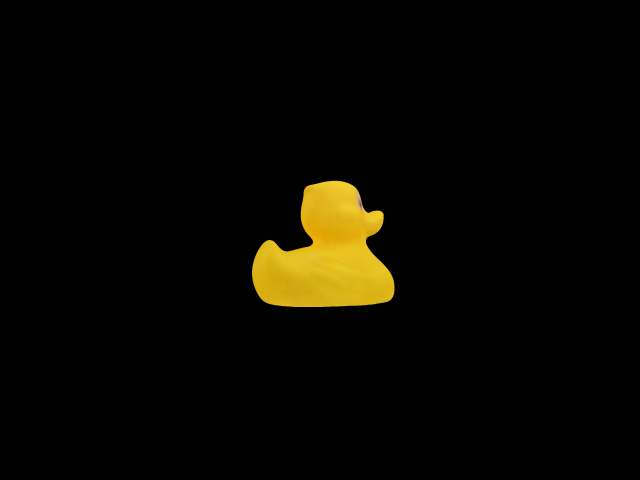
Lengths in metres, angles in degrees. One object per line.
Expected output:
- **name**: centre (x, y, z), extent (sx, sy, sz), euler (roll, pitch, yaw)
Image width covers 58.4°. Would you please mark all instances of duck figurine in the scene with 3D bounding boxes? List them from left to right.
- **duck figurine**: centre (0.004, 0.001, 0.400), extent (0.105, 0.086, 0.077), euler (0, 0, -28)
